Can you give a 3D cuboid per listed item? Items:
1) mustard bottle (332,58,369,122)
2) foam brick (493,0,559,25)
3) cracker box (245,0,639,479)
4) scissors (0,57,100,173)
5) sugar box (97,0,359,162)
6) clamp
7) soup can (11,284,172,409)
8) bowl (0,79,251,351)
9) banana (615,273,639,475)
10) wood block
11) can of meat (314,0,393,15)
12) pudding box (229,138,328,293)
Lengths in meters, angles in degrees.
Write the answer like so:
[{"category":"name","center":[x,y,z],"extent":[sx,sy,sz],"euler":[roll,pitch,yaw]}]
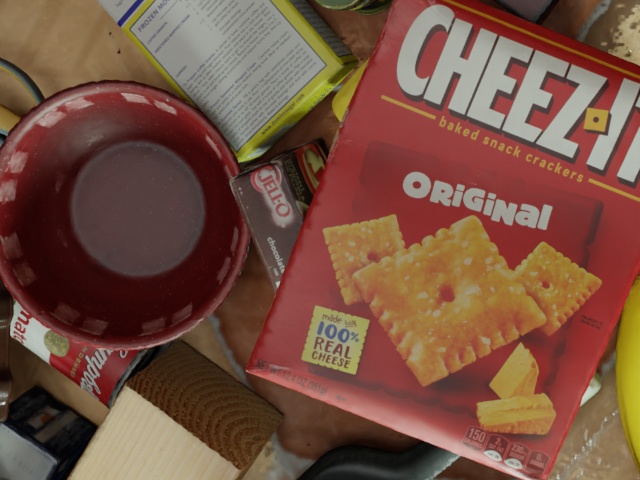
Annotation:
[{"category":"mustard bottle","center":[0.104,-0.041,0.610],"extent":[0.096,0.058,0.191],"euler":[-44,88,12]},{"category":"foam brick","center":[0.112,-0.150,0.573],"extent":[0.053,0.078,0.051],"euler":[36,108,4]},{"category":"cracker box","center":[0.077,-0.004,0.546],"extent":[0.164,0.072,0.214],"euler":[22,95,1]},{"category":"scissors","center":[-0.168,-0.041,0.694],"extent":[0.201,0.016,0.096],"euler":[39,100,-5]},{"category":"sugar box","center":[-0.069,-0.142,0.644],"extent":[0.093,0.048,0.176],"euler":[-41,86,21]},{"category":"clamp","center":[0.053,0.155,0.678],"extent":[0.171,0.039,0.120],"euler":[-3,106,14]},{"category":"soup can","center":[-0.155,0.056,0.701],"extent":[0.102,0.068,0.069],"euler":[35,109,7]},{"category":"bowl","center":[-0.119,-0.016,0.655],"extent":[0.162,0.055,0.162],"euler":[1,97,5]},{"category":"banana","center":[0.212,0.105,0.628],"extent":[0.069,0.037,0.198],"euler":[-25,97,0]},{"category":"wood block","center":[-0.122,0.183,0.709],"extent":[0.091,0.090,0.206],"euler":[35,110,6]},{"category":"can of meat","center":[0.035,-0.172,0.586],"extent":[0.102,0.083,0.057],"euler":[-42,89,20]},{"category":"pudding box","center":[-0.004,0.001,0.634],"extent":[0.039,0.090,0.113],"euler":[-18,98,20]}]
